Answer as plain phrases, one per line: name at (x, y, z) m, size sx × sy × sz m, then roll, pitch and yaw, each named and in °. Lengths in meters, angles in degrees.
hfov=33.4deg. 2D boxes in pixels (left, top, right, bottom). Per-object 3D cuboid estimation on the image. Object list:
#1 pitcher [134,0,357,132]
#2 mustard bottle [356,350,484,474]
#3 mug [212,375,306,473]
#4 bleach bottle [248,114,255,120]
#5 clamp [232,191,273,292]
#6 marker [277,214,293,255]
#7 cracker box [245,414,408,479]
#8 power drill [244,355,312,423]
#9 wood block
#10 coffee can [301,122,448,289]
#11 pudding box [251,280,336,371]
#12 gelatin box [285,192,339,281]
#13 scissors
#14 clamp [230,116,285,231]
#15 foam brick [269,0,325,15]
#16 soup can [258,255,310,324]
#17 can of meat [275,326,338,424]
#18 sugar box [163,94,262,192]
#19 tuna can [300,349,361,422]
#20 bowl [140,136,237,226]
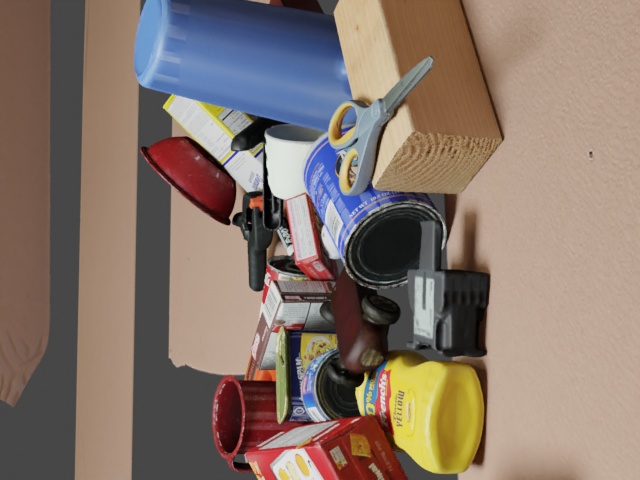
pitcher at (-0.078, -0.199, 1.174) m, size 0.149 × 0.242 × 0.145 m, roll 121°, pitch 148°, yaw -41°
mustard bottle at (0.082, 0.153, 1.000) m, size 0.192 × 0.058 × 0.096 m, roll -177°, pitch 90°, yaw -69°
mug at (-0.070, 0.211, 1.204) m, size 0.093 × 0.081 × 0.117 m, roll 40°, pitch 121°, yaw 59°
bleach bottle at (-0.105, -0.208, 1.425) m, size 0.251 × 0.068 × 0.102 m, roll 115°, pitch 151°, yaw -63°
clamp at (-0.090, -0.021, 1.431) m, size 0.172 × 0.039 × 0.120 m, roll 105°, pitch 144°, yaw -53°
marker at (-0.039, 0.001, 1.363) m, size 0.121 × 0.020 × 0.020 m, roll -117°, pitch 36°, yaw -51°
cracker box at (0.023, 0.261, 1.048) m, size 0.164 × 0.072 × 0.214 m, roll 61°, pitch 154°, yaw 1°
power drill at (-0.040, 0.218, 1.303) m, size 0.188 × 0.057 × 0.185 m, roll 56°, pitch 135°, yaw 51°
wood block at (0.084, -0.153, 0.974) m, size 0.090 × 0.090 × 0.206 m, roll 123°, pitch 142°, yaw -53°
coffee can at (0.050, -0.035, 1.033) m, size 0.140 × 0.102 × 0.103 m, roll -116°, pitch 34°, yaw -49°
pudding box at (-0.022, 0.099, 1.220) m, size 0.039 × 0.089 × 0.114 m, roll -114°, pitch 34°, yaw -45°
gelatin box at (-0.008, 0.002, 1.224) m, size 0.073 × 0.030 × 0.089 m, roll 51°, pitch -156°, yaw -57°
scissors at (0.050, -0.090, 0.907) m, size 0.202 × 0.016 × 0.096 m, roll 175°, pitch 94°, yaw -69°
clamp at (-0.058, -0.127, 1.327) m, size 0.164 × 0.036 × 0.210 m, roll 75°, pitch -158°, yaw -45°
foam brick at (-0.030, -0.271, 1.319) m, size 0.078 × 0.051 × 0.053 m, roll -111°, pitch 30°, yaw -45°
soup can at (-0.037, 0.077, 1.287) m, size 0.069 × 0.068 × 0.102 m, roll -135°, pitch 51°, yaw -61°
can of meat at (-0.003, 0.147, 1.158) m, size 0.057 × 0.084 × 0.102 m, roll 113°, pitch 157°, yaw -62°
sugar box at (-0.121, -0.139, 1.404) m, size 0.048 × 0.176 × 0.093 m, roll -50°, pitch 9°, yaw -24°
tuna can at (0.025, 0.155, 1.103) m, size 0.034 × 0.086 × 0.086 m, roll 152°, pitch 117°, yaw -64°
bowl at (-0.167, -0.092, 1.463) m, size 0.055 × 0.162 × 0.162 m, roll -48°, pitch 32°, yaw 6°
